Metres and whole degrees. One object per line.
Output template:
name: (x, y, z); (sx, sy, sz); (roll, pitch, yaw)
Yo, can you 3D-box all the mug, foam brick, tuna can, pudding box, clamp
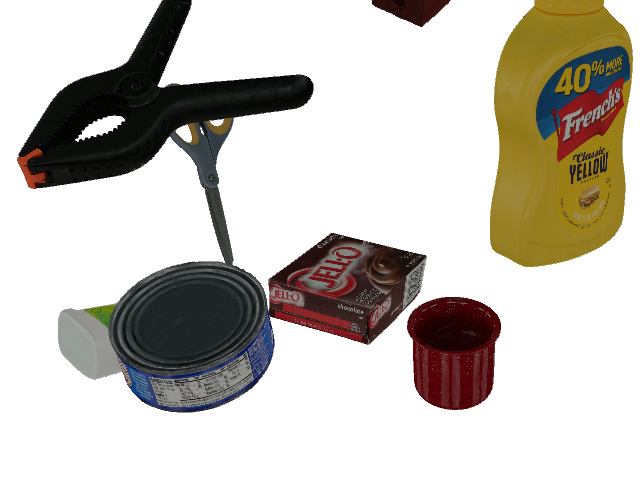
mug: (0.142, 0.111, 1.089); (0.093, 0.081, 0.117); (18, 39, 30)
foam brick: (0.078, -0.226, 0.876); (0.053, 0.051, 0.078); (29, -33, 22)
tuna can: (-0.068, 0.051, 0.575); (0.086, 0.034, 0.086); (-6, 39, 5)
pudding box: (0.023, 0.036, 0.857); (0.090, 0.039, 0.113); (15, 24, 23)
clamp: (-0.120, -0.099, 0.776); (0.165, 0.036, 0.209); (34, 62, 28)

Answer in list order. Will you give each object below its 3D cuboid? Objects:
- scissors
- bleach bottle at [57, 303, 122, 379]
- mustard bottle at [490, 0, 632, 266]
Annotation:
scissors: (-0.109, -0.081, 1.152); (0.096, 0.202, 0.016); (-33, 13, -35)
bleach bottle: (-0.195, 0.104, 1.345); (0.250, 0.068, 0.103); (-13, 28, -38)
mustard bottle: (0.151, -0.084, 0.661); (0.096, 0.192, 0.058); (-19, 31, -26)
